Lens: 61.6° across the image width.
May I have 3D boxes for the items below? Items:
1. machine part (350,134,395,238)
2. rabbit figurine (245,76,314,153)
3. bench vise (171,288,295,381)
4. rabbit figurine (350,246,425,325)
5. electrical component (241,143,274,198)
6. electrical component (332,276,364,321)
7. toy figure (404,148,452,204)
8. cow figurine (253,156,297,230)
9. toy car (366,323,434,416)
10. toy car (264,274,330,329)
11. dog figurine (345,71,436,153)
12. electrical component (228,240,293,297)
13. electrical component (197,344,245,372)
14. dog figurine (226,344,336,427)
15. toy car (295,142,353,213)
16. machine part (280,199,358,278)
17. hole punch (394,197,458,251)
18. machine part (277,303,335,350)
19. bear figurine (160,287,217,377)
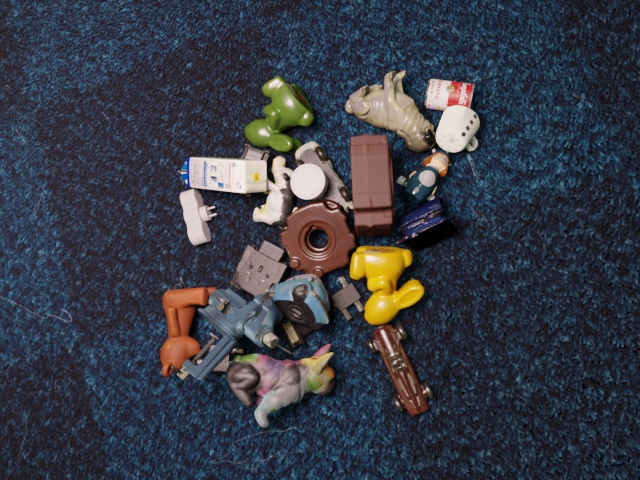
[{"bbox_3d":[0.116,-0.114,1.166,0.087,0.201,0.201,-3,80,8],"label":"machine part"},{"bbox_3d":[-0.098,-0.280,1.300,0.170,0.121,0.159,-38,83,21],"label":"rabbit figurine"},{"bbox_3d":[-0.196,0.210,1.133,0.224,0.128,0.240,33,71,30],"label":"bench vise"},{"bbox_3d":[0.145,0.103,1.186,0.162,0.122,0.173,3,95,2],"label":"rabbit figurine"},{"bbox_3d":[-0.169,-0.168,1.311,0.075,0.047,0.119,24,84,15],"label":"electrical component"},{"bbox_3d":[0.059,0.132,1.228,0.063,0.021,0.094,-33,77,4],"label":"electrical component"},{"bbox_3d":[0.251,-0.150,1.210,0.064,0.058,0.154,46,74,-26],"label":"toy figure"},{"bbox_3d":[-0.090,-0.112,1.275,0.098,0.068,0.167,16,87,7],"label":"cow figurine"},{"bbox_3d":[0.174,0.279,1.167,0.089,0.053,0.202,-24,76,3],"label":"toy car"},{"bbox_3d":[-0.039,0.126,1.187,0.162,0.109,0.103,-3,34,38],"label":"toy car"},{"bbox_3d":[0.164,-0.273,1.247,0.172,0.121,0.190,-19,97,43],"label":"dog figurine"},{"bbox_3d":[-0.134,0.072,1.258,0.115,0.058,0.134,26,87,12],"label":"electrical component"},{"bbox_3d":[-0.232,0.281,1.247,0.102,0.045,0.078,7,83,12],"label":"electrical component"},{"bbox_3d":[-0.072,0.288,1.181,0.219,0.108,0.191,-38,93,-1],"label":"dog figurine"},{"bbox_3d":[0.010,-0.139,1.266,0.073,0.056,0.202,-32,79,11],"label":"toy car"},{"bbox_3d":[-0.003,-0.004,1.220,0.179,0.056,0.179,1,99,9],"label":"machine part"},{"bbox_3d":[0.227,-0.042,1.173,0.142,0.115,0.092,-24,71,19],"label":"hole punch"},{"bbox_3d":[-0.027,0.187,1.229,0.139,0.039,0.084,-35,68,5],"label":"machine part"},{"bbox_3d":[-0.305,0.209,1.238,0.132,0.120,0.195,-6,81,6],"label":"bear figurine"}]
